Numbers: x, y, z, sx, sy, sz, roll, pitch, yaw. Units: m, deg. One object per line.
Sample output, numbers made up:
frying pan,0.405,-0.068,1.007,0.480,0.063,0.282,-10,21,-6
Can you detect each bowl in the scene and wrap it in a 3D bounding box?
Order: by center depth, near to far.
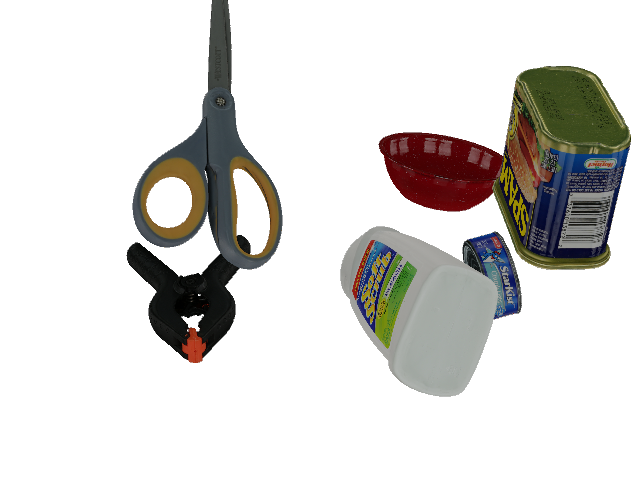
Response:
bowl,0.144,-0.077,1.274,0.162,0.055,0.162,8,24,-4

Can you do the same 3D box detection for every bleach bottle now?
bleach bottle,0.064,0.046,0.900,0.068,0.102,0.251,20,3,-16

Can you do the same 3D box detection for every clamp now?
clamp,-0.131,0.048,0.998,0.120,0.039,0.171,-4,32,4

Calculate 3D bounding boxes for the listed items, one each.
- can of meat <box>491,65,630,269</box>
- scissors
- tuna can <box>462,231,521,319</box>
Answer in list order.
can of meat,0.143,-0.046,0.639,0.057,0.084,0.102,0,36,-5
scissors,-0.078,-0.073,0.644,0.096,0.202,0.016,-8,-22,-24
tuna can,0.171,0.036,1.072,0.033,0.086,0.086,-15,1,-4
